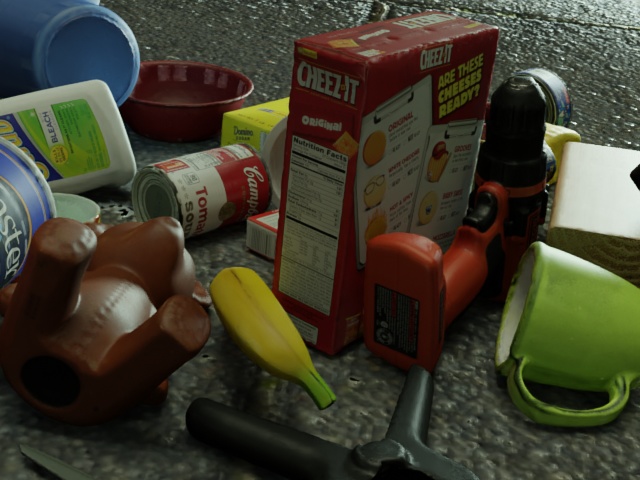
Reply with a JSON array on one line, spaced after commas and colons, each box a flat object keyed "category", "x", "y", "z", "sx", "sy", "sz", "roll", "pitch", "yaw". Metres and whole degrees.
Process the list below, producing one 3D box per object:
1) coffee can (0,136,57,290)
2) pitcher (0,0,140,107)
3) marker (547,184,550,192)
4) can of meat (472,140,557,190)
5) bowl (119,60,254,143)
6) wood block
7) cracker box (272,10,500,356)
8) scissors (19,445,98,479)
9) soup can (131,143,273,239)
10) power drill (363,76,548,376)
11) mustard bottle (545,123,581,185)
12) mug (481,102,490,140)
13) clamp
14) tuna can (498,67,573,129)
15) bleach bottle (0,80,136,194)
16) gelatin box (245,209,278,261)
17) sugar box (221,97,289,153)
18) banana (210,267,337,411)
[{"category": "coffee can", "x": -0.241, "y": 0.004, "z": 0.651, "sx": 0.103, "sy": 0.103, "sz": 0.140, "roll": 11, "pitch": 30, "yaw": 13}, {"category": "pitcher", "x": -0.274, "y": -0.203, "z": 1.083, "sx": 0.144, "sy": 0.149, "sz": 0.243, "roll": -20, "pitch": 25, "yaw": -29}, {"category": "marker", "x": 0.171, "y": -0.043, "z": 1.025, "sx": 0.120, "sy": 0.020, "sz": 0.020, "roll": -9, "pitch": 28, "yaw": -27}, {"category": "can of meat", "x": 0.148, "y": -0.048, "z": 0.935, "sx": 0.083, "sy": 0.102, "sz": 0.057, "roll": -19, "pitch": 70, "yaw": -47}, {"category": "bowl", "x": -0.152, "y": -0.144, "z": 1.137, "sx": 0.162, "sy": 0.055, "sz": 0.162, "roll": 4, "pitch": 24, "yaw": -2}, {"category": "wood block", "x": 0.228, "y": -0.002, "z": 0.859, "sx": 0.090, "sy": 0.091, "sz": 0.206, "roll": 10, "pitch": 25, "yaw": 11}, {"category": "cracker box", "x": 0.044, "y": -0.046, "z": 0.768, "sx": 0.072, "sy": 0.214, "sz": 0.163, "roll": 23, "pitch": 30, "yaw": 33}, {"category": "scissors", "x": -0.091, "y": 0.155, "z": 0.540, "sx": 0.202, "sy": 0.016, "sz": 0.096, "roll": 12, "pitch": 25, "yaw": 16}, {"category": "soup can", "x": -0.100, "y": -0.040, "z": 0.905, "sx": 0.102, "sy": 0.068, "sz": 0.069, "roll": -19, "pitch": 34, "yaw": -42}, {"category": "power drill", "x": 0.104, "y": -0.006, "z": 0.754, "sx": 0.057, "sy": 0.184, "sz": 0.187, "roll": 20, "pitch": 38, "yaw": 32}, {"category": "mustard bottle", "x": 0.171, "y": -0.113, "z": 1.132, "sx": 0.192, "sy": 0.058, "sz": 0.096, "roll": 26, "pitch": 36, "yaw": 38}, {"category": "mug", "x": 0.127, "y": -0.095, "z": 1.053, "sx": 0.093, "sy": 0.081, "sz": 0.117, "roll": -2, "pitch": 26, "yaw": -16}, {"category": "clamp", "x": 0.021, "y": 0.130, "z": 0.590, "sx": 0.164, "sy": 0.036, "sz": 0.210, "roll": -4, "pitch": 22, "yaw": -16}, {"category": "tuna can", "x": 0.235, "y": -0.147, "z": 1.186, "sx": 0.086, "sy": 0.086, "sz": 0.033, "roll": 25, "pitch": 32, "yaw": 37}, {"category": "bleach bottle", "x": -0.285, "y": -0.060, "z": 0.899, "sx": 0.250, "sy": 0.102, "sz": 0.068, "roll": -23, "pitch": 9, "yaw": -35}, {"category": "gelatin box", "x": -0.006, "y": 0.001, "z": 0.879, "sx": 0.089, "sy": 0.030, "sz": 0.073, "roll": 26, "pitch": 30, "yaw": 37}, {"category": "sugar box", "x": -0.011, "y": -0.119, "z": 1.124, "sx": 0.093, "sy": 0.048, "sz": 0.175, "roll": 23, "pitch": 31, "yaw": 32}, {"category": "banana", "x": -0.044, "y": 0.050, "z": 0.688, "sx": 0.037, "sy": 0.069, "sz": 0.198, "roll": -29, "pitch": 21, "yaw": -7}]
